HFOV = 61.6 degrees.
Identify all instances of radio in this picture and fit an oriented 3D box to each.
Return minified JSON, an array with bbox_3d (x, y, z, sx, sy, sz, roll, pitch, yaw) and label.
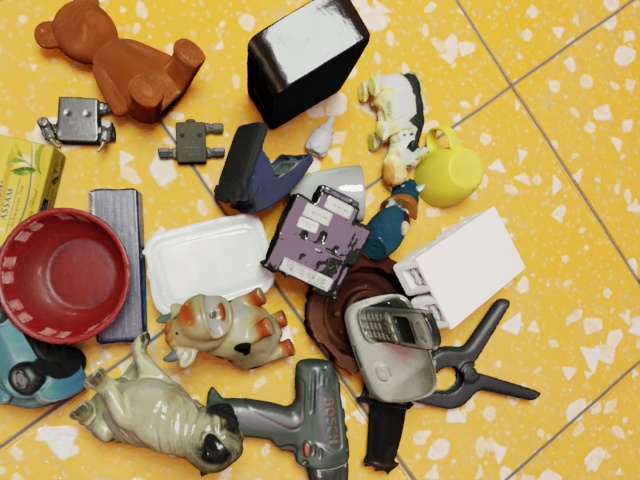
[{"bbox_3d":[-0.025,-0.221,0.695,0.131,0.229,0.073,-32,93,-6],"label":"radio"}]

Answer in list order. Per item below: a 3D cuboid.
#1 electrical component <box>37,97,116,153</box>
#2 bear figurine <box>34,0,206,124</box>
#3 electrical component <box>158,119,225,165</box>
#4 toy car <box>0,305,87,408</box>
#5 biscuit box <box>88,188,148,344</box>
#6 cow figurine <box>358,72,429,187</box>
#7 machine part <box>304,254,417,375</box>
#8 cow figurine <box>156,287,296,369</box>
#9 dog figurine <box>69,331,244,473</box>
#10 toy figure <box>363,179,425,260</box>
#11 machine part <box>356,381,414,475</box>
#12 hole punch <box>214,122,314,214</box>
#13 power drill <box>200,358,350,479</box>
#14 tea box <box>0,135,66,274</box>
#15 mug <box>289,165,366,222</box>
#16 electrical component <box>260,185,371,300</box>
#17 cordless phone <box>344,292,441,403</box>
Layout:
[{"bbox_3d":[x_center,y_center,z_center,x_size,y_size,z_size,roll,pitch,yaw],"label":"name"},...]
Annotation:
[{"bbox_3d":[-0.322,-0.155,0.725,0.102,0.045,0.078,7,87,-11],"label":"electrical component"},{"bbox_3d":[-0.265,-0.250,0.702,0.195,0.132,0.120,46,64,-11],"label":"bear figurine"},{"bbox_3d":[-0.183,-0.140,0.763,0.094,0.021,0.063,-4,88,-11],"label":"electrical component"},{"bbox_3d":[-0.380,0.149,0.673,0.103,0.109,0.161,-37,86,7],"label":"toy car"},{"bbox_3d":[-0.268,0.035,0.718,0.063,0.059,0.202,-2,87,-10],"label":"biscuit box"},{"bbox_3d":[0.121,-0.166,0.804,0.098,0.068,0.167,-11,90,-17],"label":"cow figurine"},{"bbox_3d":[0.064,0.106,0.783,0.179,0.056,0.179,1,87,-12],"label":"machine part"},{"bbox_3d":[-0.119,0.116,0.686,0.127,0.194,0.085,-25,62,5],"label":"cow figurine"},{"bbox_3d":[-0.197,0.235,0.669,0.191,0.172,0.121,40,50,6],"label":"dog figurine"},{"bbox_3d":[0.107,-0.034,0.783,0.064,0.057,0.154,26,48,14],"label":"toy figure"},{"bbox_3d":[0.093,0.265,0.782,0.084,0.039,0.138,3,90,8],"label":"machine part"},{"bbox_3d":[-0.080,-0.088,0.731,0.092,0.142,0.115,24,88,-30],"label":"hole punch"},{"bbox_3d":[-0.059,0.280,0.738,0.207,0.086,0.232,3,85,-7],"label":"power drill"},{"bbox_3d":[-0.403,-0.045,0.692,0.098,0.068,0.169,11,86,-11],"label":"tea box"},{"bbox_3d":[0.008,-0.052,0.773,0.107,0.081,0.109,-1,98,-2],"label":"mug"},{"bbox_3d":[-0.001,-0.002,0.709,0.115,0.058,0.134,28,87,-13],"label":"electrical component"},{"bbox_3d":[0.112,0.138,0.670,0.089,0.184,0.146,-19,92,-19],"label":"cordless phone"}]
